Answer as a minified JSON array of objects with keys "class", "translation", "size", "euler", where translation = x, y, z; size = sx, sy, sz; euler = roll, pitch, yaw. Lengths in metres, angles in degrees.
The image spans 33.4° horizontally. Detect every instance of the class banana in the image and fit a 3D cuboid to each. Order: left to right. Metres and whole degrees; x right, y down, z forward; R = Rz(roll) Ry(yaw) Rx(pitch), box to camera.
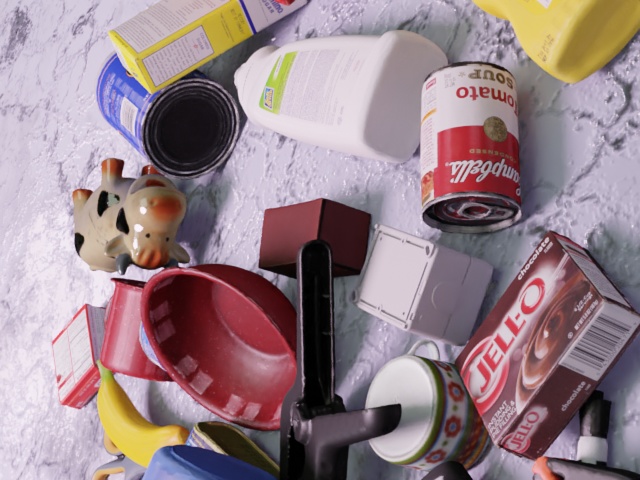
[{"class":"banana","translation":[-0.164,0.170,0.965],"size":[0.198,0.037,0.069],"euler":[22,129,54]}]

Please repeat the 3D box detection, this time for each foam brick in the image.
[{"class":"foam brick","translation":[-0.006,0.001,0.863],"size":[0.078,0.051,0.053],"euler":[-8,70,51]}]

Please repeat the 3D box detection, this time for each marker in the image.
[{"class":"marker","translation":[0.157,0.147,0.619],"size":[0.020,0.020,0.121],"euler":[-11,66,49]}]

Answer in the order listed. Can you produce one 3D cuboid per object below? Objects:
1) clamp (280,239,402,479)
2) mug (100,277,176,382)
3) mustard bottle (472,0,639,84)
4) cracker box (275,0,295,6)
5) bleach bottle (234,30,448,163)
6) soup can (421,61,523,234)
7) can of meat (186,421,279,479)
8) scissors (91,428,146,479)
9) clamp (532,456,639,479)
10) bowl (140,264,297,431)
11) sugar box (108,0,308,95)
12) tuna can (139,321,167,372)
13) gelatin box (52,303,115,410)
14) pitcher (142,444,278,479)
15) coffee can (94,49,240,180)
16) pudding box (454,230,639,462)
[{"class":"clamp","translation":[0.004,0.128,0.742],"size":[0.165,0.036,0.210],"euler":[-117,31,-51]},{"class":"mug","translation":[-0.165,0.082,0.999],"size":[0.117,0.093,0.081],"euler":[12,90,42]},{"class":"mustard bottle","translation":[0.149,-0.194,0.742],"size":[0.096,0.058,0.192],"euler":[-54,40,21]},{"class":"cracker box","translation":[-0.034,-0.310,0.975],"size":[0.164,0.072,0.214],"euler":[-44,38,-5]},{"class":"bleach bottle","translation":[-0.001,-0.133,0.908],"size":[0.251,0.068,0.102],"euler":[24,93,56]},{"class":"soup can","translation":[0.104,-0.063,0.736],"size":[0.069,0.068,0.102],"euler":[-21,59,46]},{"class":"can of meat","translation":[-0.078,0.205,0.855],"size":[0.102,0.057,0.084],"euler":[33,102,42]},{"class":"scissors","translation":[-0.161,0.193,1.009],"size":[0.202,0.016,0.096],"euler":[-33,51,40]},{"class":"clamp","translation":[0.167,0.189,0.561],"size":[0.120,0.039,0.172],"euler":[-55,45,7]},{"class":"bowl","translation":[-0.066,0.075,0.863],"size":[0.162,0.162,0.055],"euler":[-21,18,46]},{"class":"sugar box","translation":[-0.107,-0.211,1.012],"size":[0.176,0.048,0.093],"euler":[-30,38,-11]},{"class":"tuna can","translation":[-0.113,0.079,0.939],"size":[0.034,0.086,0.086],"euler":[24,94,52]},{"class":"gelatin box","translation":[-0.253,0.125,1.145],"size":[0.073,0.030,0.089],"euler":[-46,44,28]},{"class":"pitcher","translation":[-0.111,0.272,0.757],"size":[0.149,0.145,0.243],"euler":[20,88,20]},{"class":"coffee can","translation":[-0.155,-0.132,1.067],"size":[0.140,0.102,0.103],"euler":[40,107,51]},{"class":"pudding box","translation":[0.136,0.063,0.650],"size":[0.114,0.039,0.090],"euler":[-56,24,18]}]
